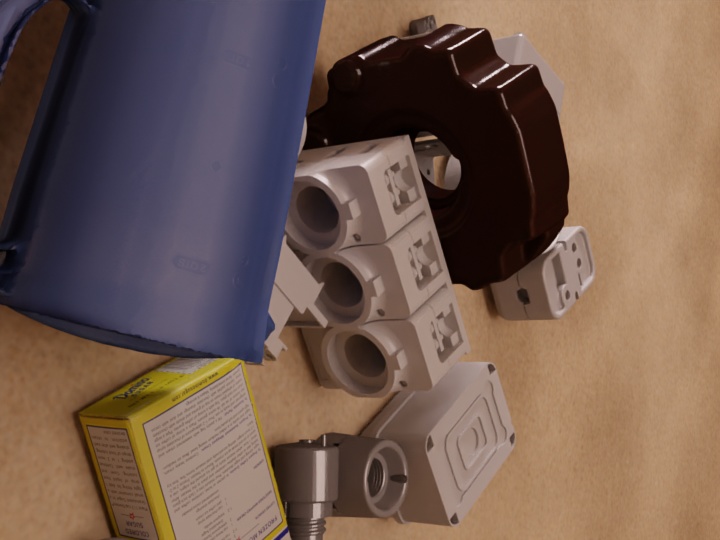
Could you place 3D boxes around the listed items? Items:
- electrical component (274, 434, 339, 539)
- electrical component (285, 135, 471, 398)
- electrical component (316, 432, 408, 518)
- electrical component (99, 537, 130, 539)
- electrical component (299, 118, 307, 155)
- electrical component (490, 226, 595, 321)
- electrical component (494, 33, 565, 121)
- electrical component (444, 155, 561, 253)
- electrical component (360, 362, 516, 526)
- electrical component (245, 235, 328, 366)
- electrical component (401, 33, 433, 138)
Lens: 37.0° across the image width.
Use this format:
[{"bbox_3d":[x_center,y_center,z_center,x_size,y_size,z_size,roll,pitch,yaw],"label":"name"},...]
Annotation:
[{"bbox_3d":[-0.034,0.141,0.665,0.040,0.040,0.078,8,81,-53],"label":"electrical component"},{"bbox_3d":[0.000,0.000,0.680,0.062,0.089,0.150,-39,118,-48],"label":"electrical component"},{"bbox_3d":[-0.001,0.135,0.703,0.055,0.047,0.055,6,82,-53],"label":"electrical component"},{"bbox_3d":[-0.123,0.170,0.541,0.048,0.048,0.062,-52,133,-42],"label":"electrical component"},{"bbox_3d":[-0.069,-0.129,0.629,0.074,0.052,0.138,20,70,-51],"label":"electrical component"},{"bbox_3d":[0.151,0.003,0.908,0.095,0.059,0.053,-37,116,-48],"label":"electrical component"},{"bbox_3d":[0.123,-0.139,0.881,0.096,0.062,0.061,35,60,-46],"label":"electrical component"},{"bbox_3d":[0.113,-0.060,0.859,0.099,0.064,0.099,6,82,-53],"label":"electrical component"},{"bbox_3d":[0.057,0.122,0.774,0.113,0.057,0.078,-41,120,-47],"label":"electrical component"},{"bbox_3d":[-0.061,0.018,0.638,0.081,0.042,0.063,53,50,-36],"label":"electrical component"},{"bbox_3d":[0.057,-0.130,0.762,0.061,0.096,0.061,6,82,-54],"label":"electrical component"}]
